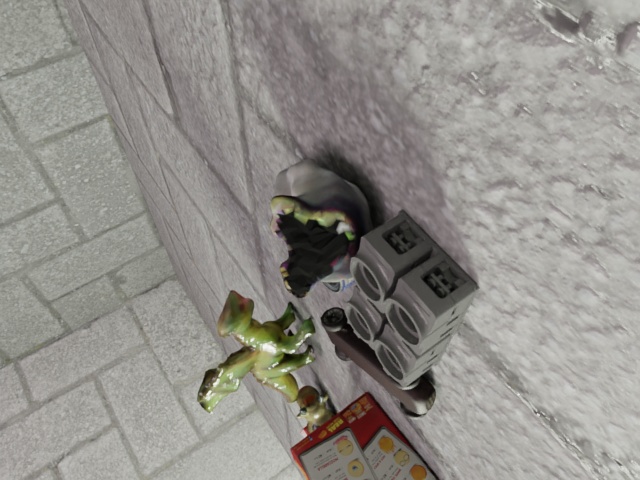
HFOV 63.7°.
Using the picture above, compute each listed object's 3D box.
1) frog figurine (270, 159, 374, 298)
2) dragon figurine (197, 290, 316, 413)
[{"bbox_3d":[0.002,-0.030,0.592,0.135,0.122,0.162,59,-162,-20],"label":"frog figurine"},{"bbox_3d":[-0.132,0.251,1.014,0.124,0.245,0.401,40,139,41],"label":"dragon figurine"}]
